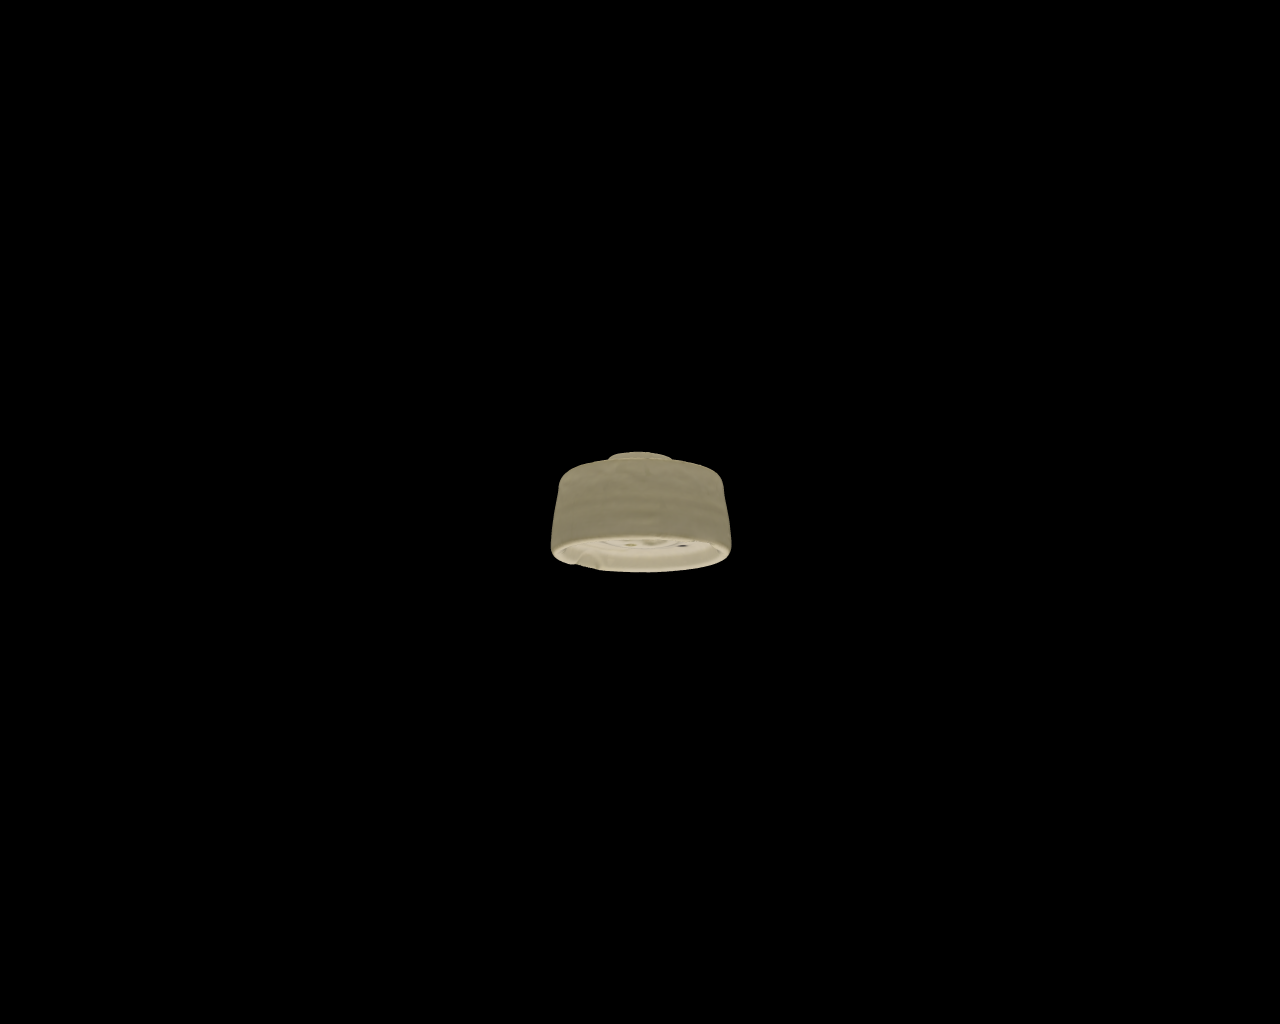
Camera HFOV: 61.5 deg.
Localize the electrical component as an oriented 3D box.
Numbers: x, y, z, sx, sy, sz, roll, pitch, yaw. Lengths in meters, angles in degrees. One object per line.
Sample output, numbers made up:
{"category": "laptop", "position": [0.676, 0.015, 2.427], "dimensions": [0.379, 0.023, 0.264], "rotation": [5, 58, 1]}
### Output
{"category": "electrical component", "position": [0.001, -0.003, 0.650], "dimensions": [0.108, 0.060, 0.108], "rotation": [0, -14, 0]}
